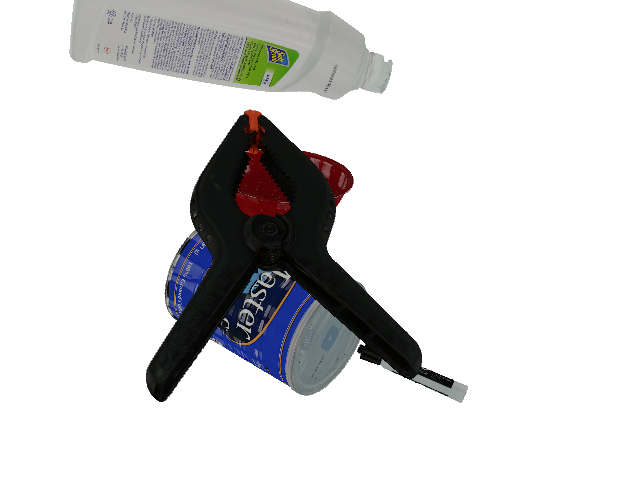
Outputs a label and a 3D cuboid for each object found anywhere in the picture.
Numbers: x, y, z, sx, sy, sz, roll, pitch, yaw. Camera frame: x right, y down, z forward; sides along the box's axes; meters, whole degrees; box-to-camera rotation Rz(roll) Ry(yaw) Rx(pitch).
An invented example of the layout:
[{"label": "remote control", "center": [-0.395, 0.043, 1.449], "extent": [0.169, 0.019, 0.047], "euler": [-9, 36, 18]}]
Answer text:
[{"label": "coffee can", "center": [-0.045, 0.053, 0.897], "extent": [0.140, 0.103, 0.102], "euler": [27, 14, 29]}, {"label": "marker", "center": [0.095, 0.136, 1.113], "extent": [0.121, 0.020, 0.020], "euler": [23, 5, 11]}, {"label": "bowl", "center": [-0.043, -0.056, 1.279], "extent": [0.162, 0.055, 0.162], "euler": [4, 26, -2]}, {"label": "bleach bottle", "center": [-0.068, -0.159, 0.853], "extent": [0.250, 0.068, 0.103], "euler": [14, -29, -9]}, {"label": "clamp", "center": [-0.023, 0.007, 0.680], "extent": [0.164, 0.210, 0.036], "euler": [2, -33, -6]}]
